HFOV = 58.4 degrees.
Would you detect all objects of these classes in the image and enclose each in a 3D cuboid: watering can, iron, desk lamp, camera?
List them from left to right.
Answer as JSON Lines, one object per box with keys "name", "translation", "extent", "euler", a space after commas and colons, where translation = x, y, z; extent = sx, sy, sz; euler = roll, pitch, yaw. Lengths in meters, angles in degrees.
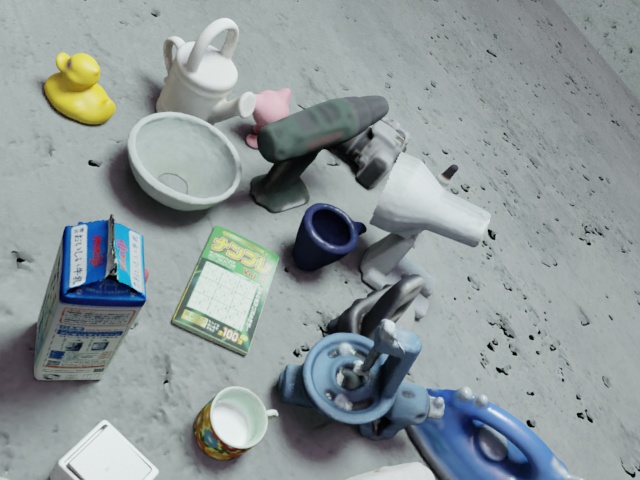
{"name": "watering can", "translation": [-0.173, -0.256, 0.891], "extent": [0.173, 0.193, 0.101], "euler": [30, 45, -11]}
{"name": "camera", "translation": [0.094, -0.195, 1.093], "extent": [0.137, 0.100, 0.143], "euler": [37, 44, -4]}
{"name": "desk lamp", "translation": [0.151, -0.011, 0.908], "extent": [0.203, 0.213, 0.118], "euler": [36, 44, -6]}
{"name": "iron", "translation": [0.231, 0.276, 0.790], "extent": [0.258, 0.141, 0.119], "euler": [43, 44, 2]}

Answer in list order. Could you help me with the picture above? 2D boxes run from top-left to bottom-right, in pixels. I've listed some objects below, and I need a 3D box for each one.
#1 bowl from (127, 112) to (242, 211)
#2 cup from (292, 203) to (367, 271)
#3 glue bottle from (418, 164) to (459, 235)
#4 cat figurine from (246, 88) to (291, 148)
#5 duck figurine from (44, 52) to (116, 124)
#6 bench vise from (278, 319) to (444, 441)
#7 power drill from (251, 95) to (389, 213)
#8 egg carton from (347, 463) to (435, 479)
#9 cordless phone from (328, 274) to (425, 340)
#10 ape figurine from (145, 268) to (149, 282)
{"name": "bowl", "translation": [-0.203, -0.102, 0.836], "extent": [0.168, 0.074, 0.167], "euler": [19, 48, -22]}
{"name": "cup", "translation": [0.008, 0.003, 0.884], "extent": [0.118, 0.094, 0.091], "euler": [-7, 61, -37]}
{"name": "glue bottle", "translation": [0.187, -0.075, 1.012], "extent": [0.078, 0.173, 0.037], "euler": [38, 44, -3]}
{"name": "cat figurine", "translation": [-0.070, -0.201, 0.974], "extent": [0.128, 0.117, 0.067], "euler": [31, 45, -10]}
{"name": "duck figurine", "translation": [-0.342, -0.226, 0.830], "extent": [0.104, 0.086, 0.077], "euler": [35, 44, -6]}
{"name": "bench vise", "translation": [0.078, 0.164, 0.716], "extent": [0.208, 0.219, 0.121], "euler": [8, 53, -30]}
{"name": "power drill", "translation": [-0.016, -0.139, 0.897], "extent": [0.230, 0.208, 0.075], "euler": [-22, 71, -43]}
{"name": "egg carton", "translation": [0.088, 0.334, 0.699], "extent": [0.151, 0.069, 0.107], "euler": [-1, 58, -35]}
{"name": "cordless phone", "translation": [0.109, 0.099, 0.814], "extent": [0.148, 0.184, 0.094], "euler": [-26, 73, -44]}
{"name": "ape figurine", "translation": [-0.246, 0.029, 0.692], "extent": [0.078, 0.092, 0.076], "euler": [45, 44, 4]}
